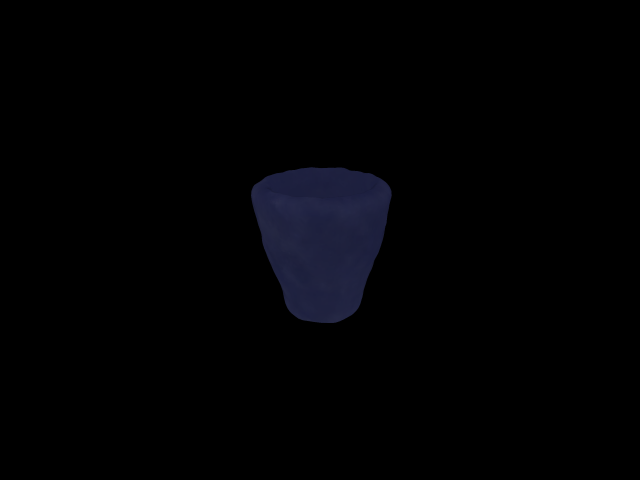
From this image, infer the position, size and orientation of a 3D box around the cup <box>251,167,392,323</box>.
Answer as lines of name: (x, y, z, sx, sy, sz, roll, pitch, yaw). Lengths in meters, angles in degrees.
cup: (0.004, 0.001, 0.400, 0.091, 0.095, 0.118, 4, 20, 11)
